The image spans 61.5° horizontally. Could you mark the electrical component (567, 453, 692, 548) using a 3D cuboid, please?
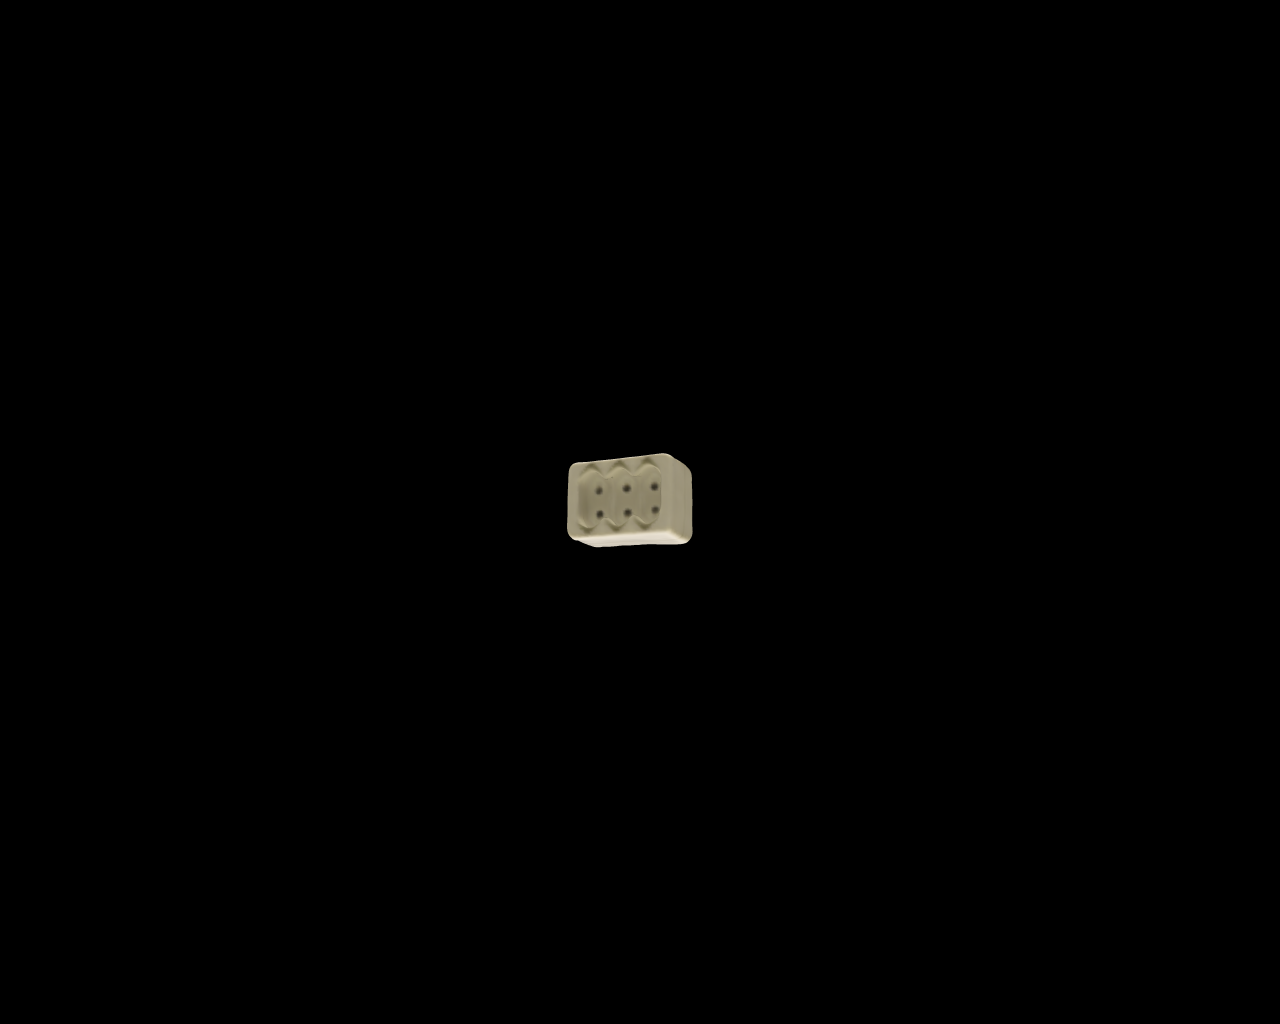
[{"bbox_3d":[0.001,-0.003,0.650,0.066,0.047,0.076,-4,-11,20],"label":"electrical component"}]
